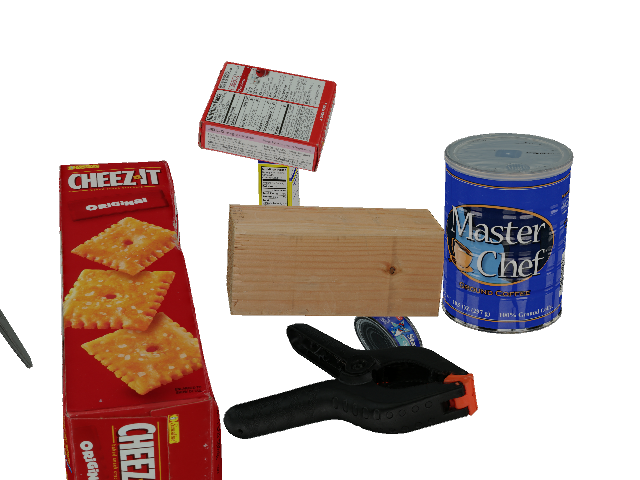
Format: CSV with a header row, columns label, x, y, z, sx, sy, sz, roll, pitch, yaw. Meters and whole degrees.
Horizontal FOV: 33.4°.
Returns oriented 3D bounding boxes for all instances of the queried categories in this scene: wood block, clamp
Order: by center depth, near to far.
label,x,y,z,sx,sy,sz,roll,pitch,yaw
clamp,0.019,0.106,0.738,0.172,0.039,0.120,4,38,35
wood block,0.012,0.020,1.067,0.206,0.091,0.090,1,18,-8

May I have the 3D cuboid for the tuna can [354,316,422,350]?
label,x,y,z,sx,sy,sz,roll,pitch,yaw
tuna can,0.080,0.114,1.275,0.033,0.086,0.086,-36,17,-24

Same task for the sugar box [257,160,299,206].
label,x,y,z,sx,sy,sz,roll,pitch,yaw
sugar box,-0.050,-0.066,1.272,0.048,0.176,0.093,0,23,5

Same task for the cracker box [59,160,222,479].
label,x,y,z,sx,sy,sz,roll,pitch,yaw
cracker box,-0.099,0.078,0.574,0.072,0.164,0.214,-4,34,-11

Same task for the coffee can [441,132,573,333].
label,x,y,z,sx,sy,sz,roll,pitch,yaw
coffee can,0.153,-0.008,0.888,0.103,0.140,0.103,-1,23,0

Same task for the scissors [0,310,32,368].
label,x,y,z,sx,sy,sz,roll,pitch,yaw
scissors,-0.342,0.030,1.072,0.016,0.201,0.096,-26,27,22

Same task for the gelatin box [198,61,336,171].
label,x,y,z,sx,sy,sz,roll,pitch,yaw
gelatin box,-0.038,-0.092,0.783,0.089,0.073,0.030,11,-43,3
